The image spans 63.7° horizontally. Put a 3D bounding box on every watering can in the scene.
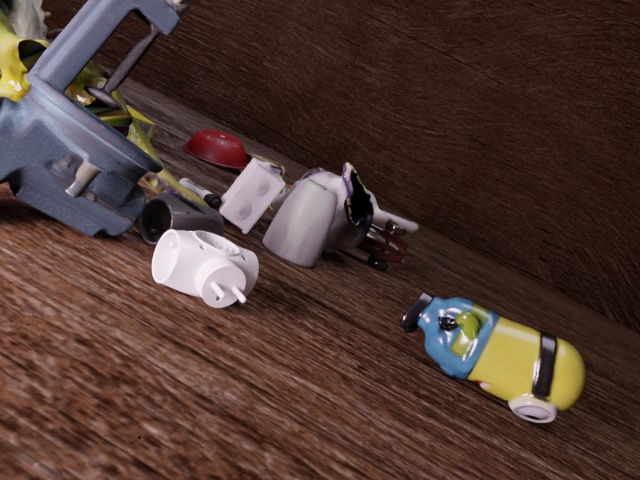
[{"bbox_3d":[0.085,-0.086,1.277,0.227,0.103,0.346,33,12,40],"label":"watering can"}]

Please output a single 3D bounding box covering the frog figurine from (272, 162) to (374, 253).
[{"bbox_3d":[0.003,-0.043,0.846,0.158,0.139,0.122,-19,-18,30],"label":"frog figurine"}]

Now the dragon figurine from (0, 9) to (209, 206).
[{"bbox_3d":[-0.302,-0.193,0.666,0.405,0.121,0.248,40,18,-30],"label":"dragon figurine"}]
